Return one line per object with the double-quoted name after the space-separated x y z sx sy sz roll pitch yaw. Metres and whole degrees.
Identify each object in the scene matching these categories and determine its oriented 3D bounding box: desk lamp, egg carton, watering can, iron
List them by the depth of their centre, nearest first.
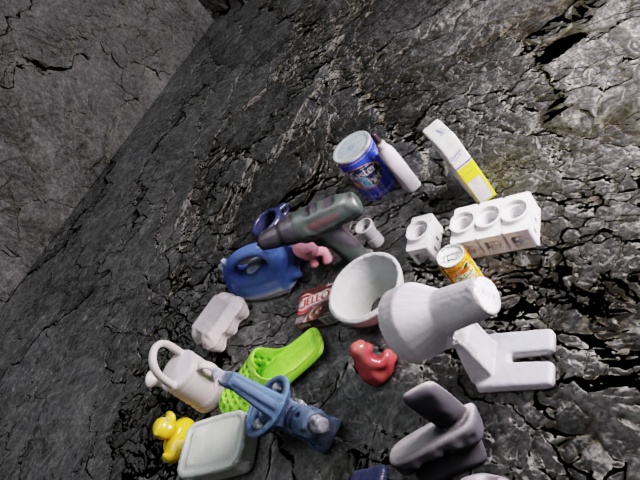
0.221 0.137 0.868 0.202 0.214 0.118 -15 44 35 "desk lamp"
-0.304 0.294 1.246 0.173 0.195 0.100 -37 35 10 "watering can"
-0.163 0.066 1.391 0.257 0.142 0.118 -21 41 29 "iron"
-0.244 0.199 1.396 0.107 0.070 0.150 11 62 50 "egg carton"

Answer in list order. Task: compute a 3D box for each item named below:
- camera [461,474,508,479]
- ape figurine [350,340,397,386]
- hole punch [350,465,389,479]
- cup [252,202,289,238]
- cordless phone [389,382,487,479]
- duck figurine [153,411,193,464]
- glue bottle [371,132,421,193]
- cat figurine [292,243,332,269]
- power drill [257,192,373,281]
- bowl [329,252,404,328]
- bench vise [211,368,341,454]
0.184 0.379 0.750 0.136 0.101 0.143 -9 47 40 "camera"
0.088 0.213 1.029 0.077 0.092 0.076 7 58 48 "ape figurine"
0.072 0.398 0.850 0.100 0.091 0.109 -15 44 34 "hole punch"
-0.106 -0.031 1.478 0.118 0.095 0.091 -49 35 -8 "cup"
0.147 0.268 0.829 0.147 0.186 0.094 -35 35 12 "cordless phone"
-0.322 0.419 1.228 0.077 0.086 0.104 -20 41 30 "duck figurine"
0.163 -0.182 1.298 0.037 0.174 0.078 -41 35 3 "glue bottle"
-0.022 0.004 1.336 0.067 0.118 0.128 -16 43 34 "cat figurine"
0.011 0.004 1.222 0.229 0.209 0.075 -34 36 13 "power drill"
0.103 0.110 1.137 0.167 0.075 0.167 -26 38 23 "bowl"
-0.076 0.282 1.008 0.206 0.220 0.121 -16 43 33 "bench vise"
